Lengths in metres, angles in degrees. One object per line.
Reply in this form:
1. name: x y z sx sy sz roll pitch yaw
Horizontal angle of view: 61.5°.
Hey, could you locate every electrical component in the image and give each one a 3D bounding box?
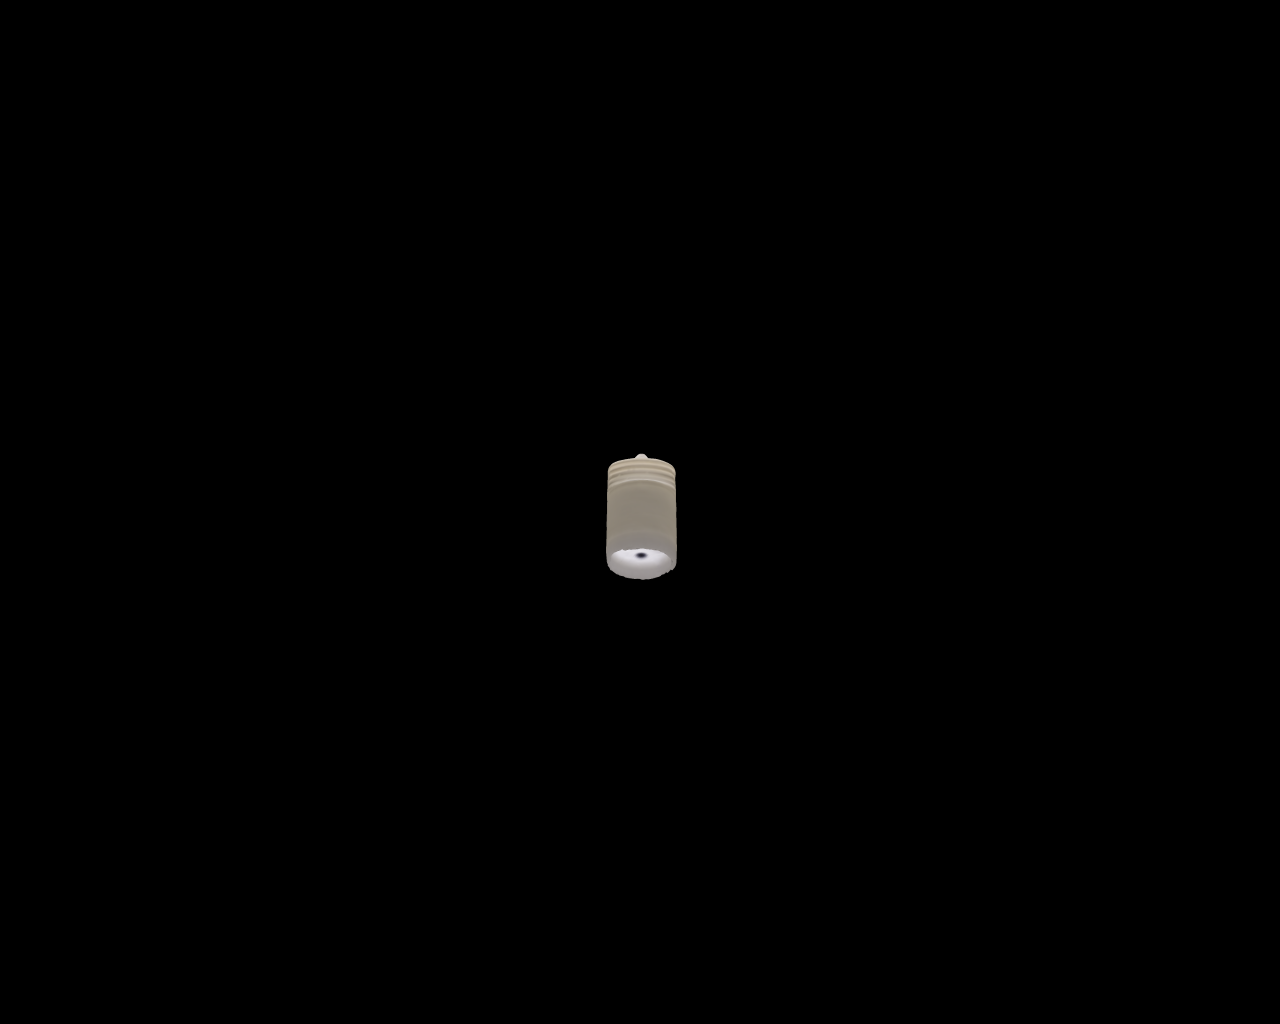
1. electrical component: 0.001 -0.003 0.650 0.043 0.081 0.043 0 -31 0
